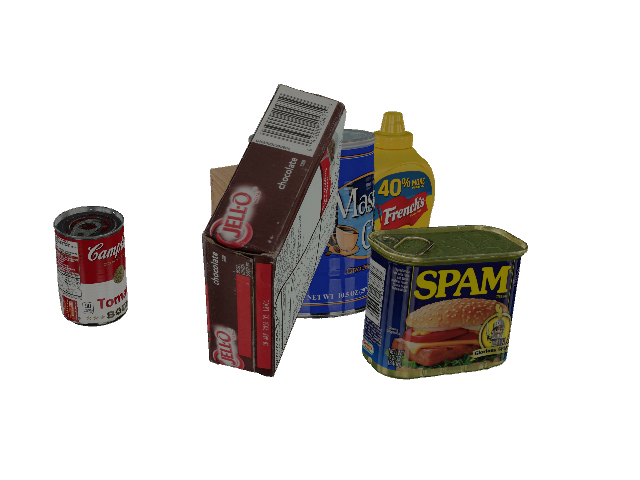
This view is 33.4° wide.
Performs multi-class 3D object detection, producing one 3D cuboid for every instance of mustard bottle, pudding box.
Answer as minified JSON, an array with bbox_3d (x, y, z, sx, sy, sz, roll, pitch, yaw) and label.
[{"bbox_3d":[0.071,-0.034,1.076,0.096,0.192,0.058,-8,17,-27],"label":"mustard bottle"},{"bbox_3d":[-0.021,-0.005,0.517,0.039,0.113,0.090,16,-42,10],"label":"pudding box"}]

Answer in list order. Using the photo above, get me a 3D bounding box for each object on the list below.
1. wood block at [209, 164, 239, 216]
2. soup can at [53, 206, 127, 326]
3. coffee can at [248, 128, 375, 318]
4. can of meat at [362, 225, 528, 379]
[{"bbox_3d":[-0.064,-0.024,1.349,0.090,0.090,0.206,-10,26,-22],"label":"wood block"},{"bbox_3d":[-0.228,0.026,1.062,0.068,0.102,0.068,2,27,-1],"label":"soup can"},{"bbox_3d":[-0.006,-0.017,0.876,0.103,0.140,0.103,-1,12,0],"label":"coffee can"},{"bbox_3d":[0.078,0.039,0.695,0.102,0.084,0.057,-3,19,-23],"label":"can of meat"}]
